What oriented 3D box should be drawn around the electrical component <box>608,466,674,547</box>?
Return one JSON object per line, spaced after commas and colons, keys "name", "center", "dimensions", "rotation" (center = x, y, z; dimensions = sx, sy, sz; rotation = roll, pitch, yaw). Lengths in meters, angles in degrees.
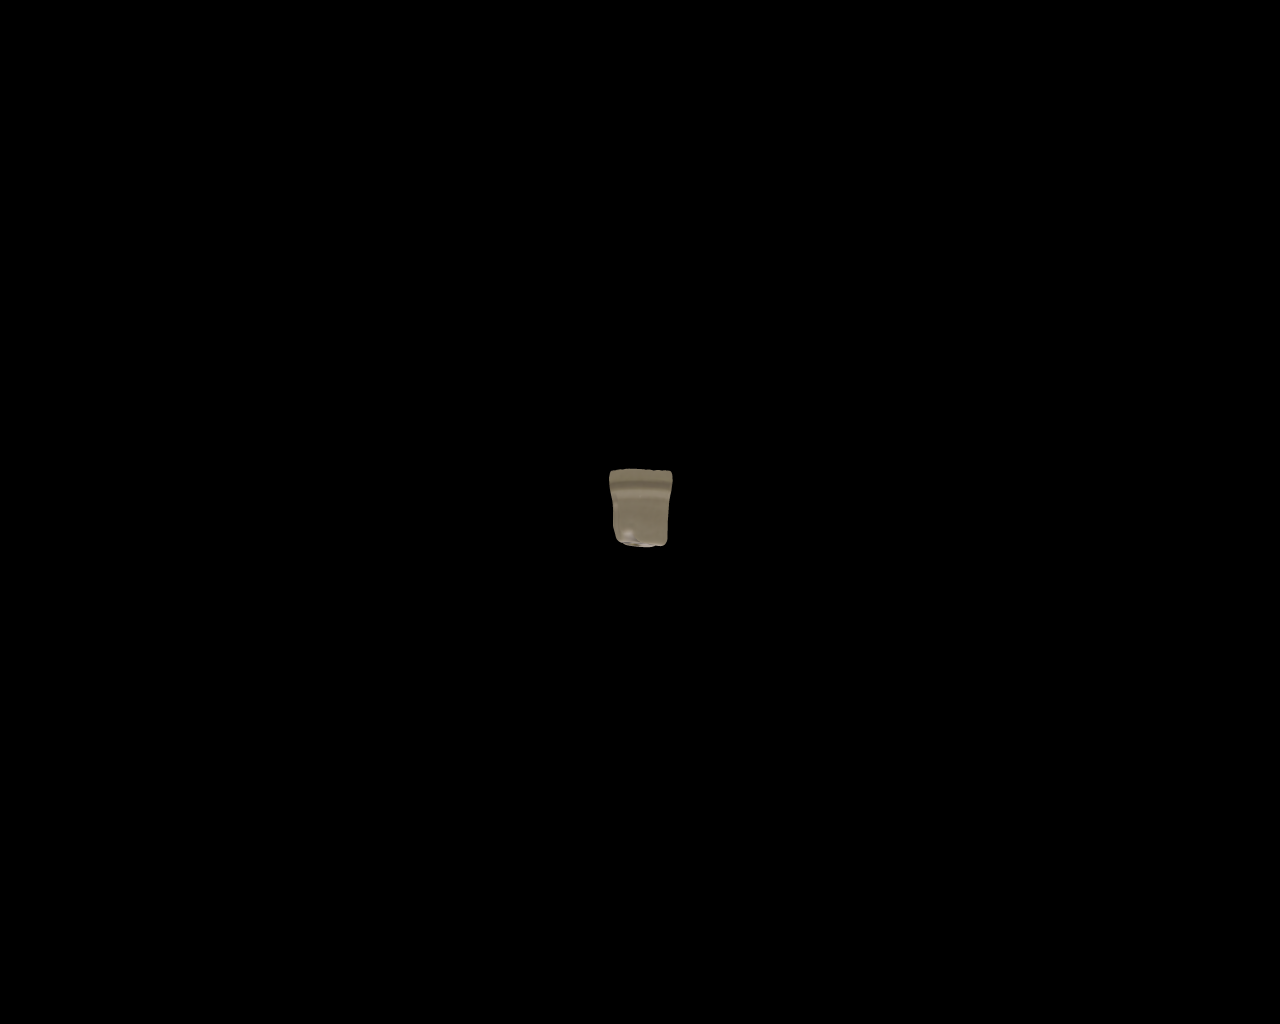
{"name": "electrical component", "center": [0.001, -0.003, 0.650], "dimensions": [0.040, 0.046, 0.040], "rotation": [0, -5, 0]}
